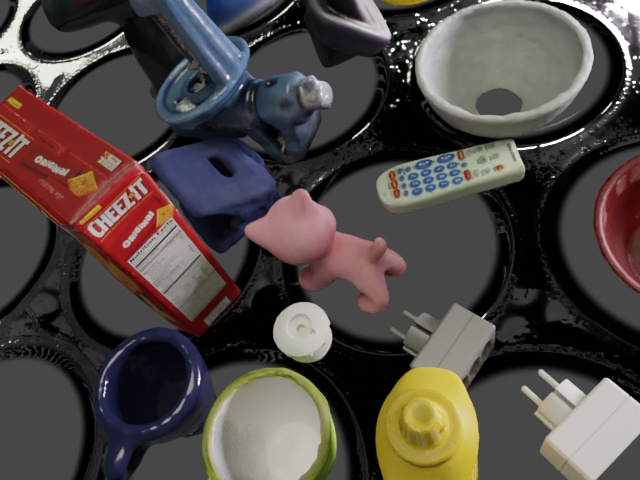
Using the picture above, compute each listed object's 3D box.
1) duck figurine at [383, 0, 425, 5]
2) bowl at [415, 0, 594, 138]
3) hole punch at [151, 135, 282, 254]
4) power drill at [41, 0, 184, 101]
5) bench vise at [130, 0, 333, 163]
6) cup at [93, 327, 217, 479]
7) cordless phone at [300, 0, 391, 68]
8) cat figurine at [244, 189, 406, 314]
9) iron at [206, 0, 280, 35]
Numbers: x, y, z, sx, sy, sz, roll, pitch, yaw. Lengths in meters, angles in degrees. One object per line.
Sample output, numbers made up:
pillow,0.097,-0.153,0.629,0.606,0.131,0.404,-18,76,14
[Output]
duck figurine,0.117,-0.350,0.707,0.104,0.086,0.077,-15,57,7
bowl,0.183,-0.161,0.582,0.167,0.075,0.167,-7,58,11
hole punch,-0.105,-0.062,0.591,0.101,0.091,0.108,-39,58,-9
power drill,-0.181,-0.254,0.656,0.229,0.209,0.075,-8,58,11
bench vise,-0.093,-0.182,0.583,0.207,0.220,0.121,-5,59,12
cup,-0.128,0.143,0.473,0.091,0.095,0.118,7,62,19
cordless phone,0.012,-0.309,0.651,0.094,0.185,0.147,-23,57,1
cat figurine,0.005,0.002,0.508,0.127,0.118,0.067,14,65,23
iron,-0.092,-0.406,0.764,0.118,0.142,0.258,23,68,26
